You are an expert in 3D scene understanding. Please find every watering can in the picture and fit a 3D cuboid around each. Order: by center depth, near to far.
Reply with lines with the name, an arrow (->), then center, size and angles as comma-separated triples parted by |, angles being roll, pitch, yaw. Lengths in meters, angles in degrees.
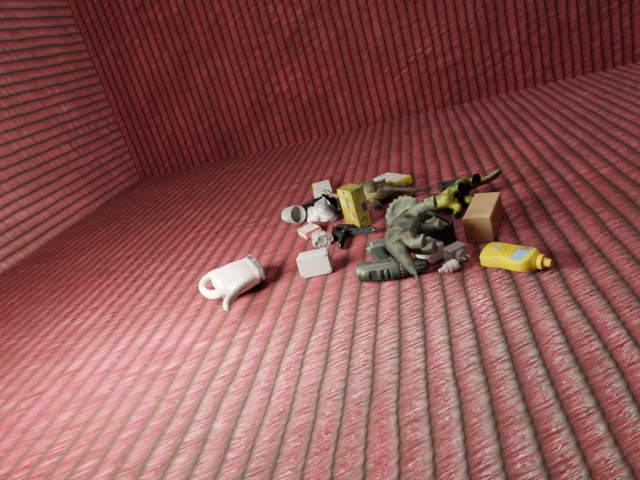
watering can -> -0.284, 0.146, 1.747 | 0.226, 0.102, 0.350 | -24, 22, -21

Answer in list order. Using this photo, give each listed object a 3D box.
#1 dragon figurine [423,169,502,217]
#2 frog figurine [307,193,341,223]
dragon figurine -> 0.506, -0.181, 2.007 | 0.415, 0.121, 0.242 | -29, 17, -31
frog figurine -> 0.007, -0.111, 2.198 | 0.157, 0.123, 0.138 | -44, -12, 25
